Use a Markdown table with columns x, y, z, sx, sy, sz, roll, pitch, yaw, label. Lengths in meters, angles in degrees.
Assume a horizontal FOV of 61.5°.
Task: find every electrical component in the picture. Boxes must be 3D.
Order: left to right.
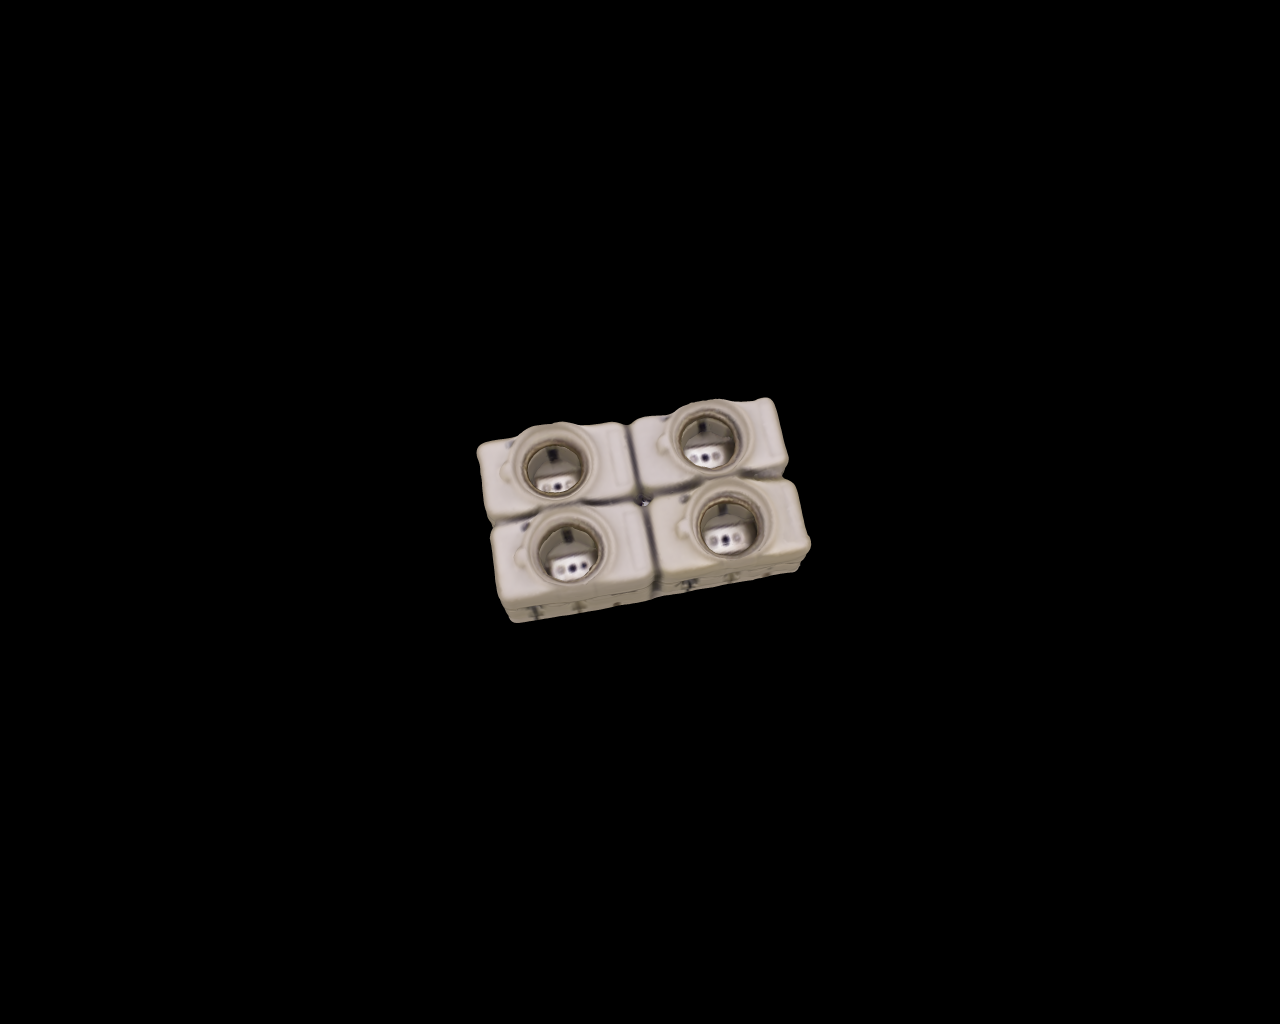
| x | y | z | sx | sy | sz | roll | pitch | yaw | label |
| --- | --- | --- | --- | --- | --- | --- | --- | --- | --- |
| 0.001 | -0.003 | 0.650 | 0.186 | 0.105 | 0.060 | -10 | -20 | -3 | electrical component |
